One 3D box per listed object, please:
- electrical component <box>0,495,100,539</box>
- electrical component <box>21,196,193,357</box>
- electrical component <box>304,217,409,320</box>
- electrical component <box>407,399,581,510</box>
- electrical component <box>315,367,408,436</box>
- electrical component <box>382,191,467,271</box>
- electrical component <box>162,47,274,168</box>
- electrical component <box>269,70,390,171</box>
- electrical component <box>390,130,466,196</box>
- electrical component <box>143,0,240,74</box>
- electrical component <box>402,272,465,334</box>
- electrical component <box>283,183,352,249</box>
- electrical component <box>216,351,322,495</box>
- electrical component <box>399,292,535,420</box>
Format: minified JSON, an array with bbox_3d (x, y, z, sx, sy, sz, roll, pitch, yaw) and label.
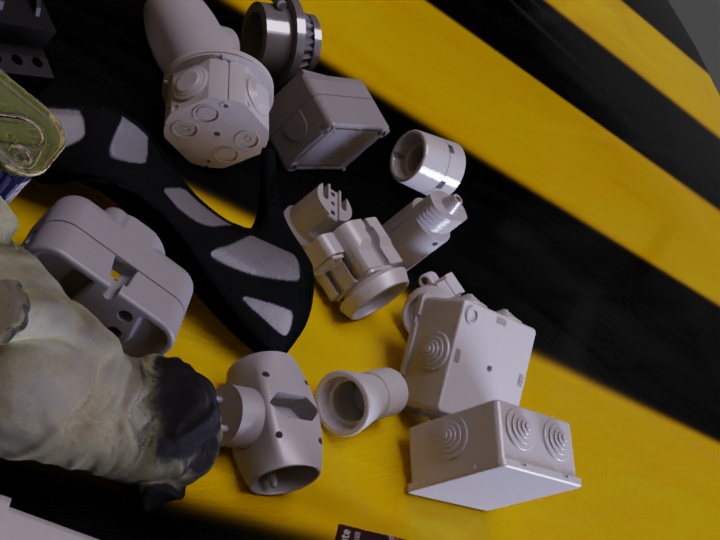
[{"bbox_3d":[-0.147,0.153,0.427,0.048,0.099,0.099,25,39,-16],"label":"electrical component"},{"bbox_3d":[-0.146,0.006,0.614,0.095,0.054,0.059,38,34,-21],"label":"electrical component"},{"bbox_3d":[0.000,0.000,0.803,0.078,0.058,0.057,-12,65,-55],"label":"electrical component"},{"bbox_3d":[0.092,0.130,0.753,0.100,0.100,0.048,22,56,-39],"label":"electrical component"},{"bbox_3d":[0.004,0.087,0.738,0.065,0.044,0.044,-4,61,-59],"label":"electrical component"},{"bbox_3d":[0.052,-0.036,0.881,0.043,0.081,0.043,32,37,-28],"label":"electrical component"},{"bbox_3d":[-0.102,-0.115,0.768,0.080,0.080,0.051,26,46,-35],"label":"electrical component"},{"bbox_3d":[-0.027,-0.123,0.886,0.096,0.062,0.061,-7,64,-54],"label":"electrical component"},{"bbox_3d":[0.060,-0.097,0.980,0.047,0.055,0.055,17,45,-37],"label":"electrical component"},{"bbox_3d":[-0.121,-0.174,0.835,0.079,0.043,0.077,0,58,-52],"label":"electrical component"},{"bbox_3d":[0.063,0.034,0.861,0.066,0.048,0.055,56,24,6],"label":"electrical component"},{"bbox_3d":[-0.034,-0.038,0.808,0.040,0.046,0.040,32,37,-28],"label":"electrical component"},{"bbox_3d":[-0.066,0.089,0.643,0.079,0.043,0.077,17,46,-42],"label":"electrical component"},{"bbox_3d":[0.080,0.071,0.804,0.100,0.048,0.099,23,77,-38],"label":"electrical component"}]
